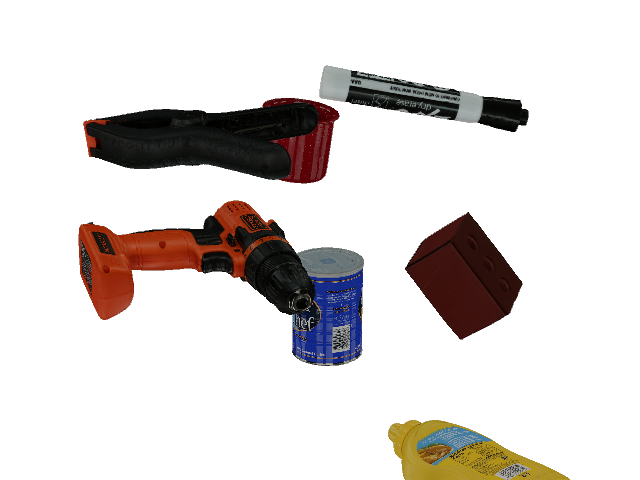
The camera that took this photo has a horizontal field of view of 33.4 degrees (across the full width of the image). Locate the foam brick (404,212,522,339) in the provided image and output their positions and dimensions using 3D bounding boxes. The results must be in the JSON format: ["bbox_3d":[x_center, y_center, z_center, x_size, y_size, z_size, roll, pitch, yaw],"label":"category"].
[{"bbox_3d":[0.116,0.029,0.858,0.051,0.078,0.053,-33,10,34],"label":"foam brick"}]

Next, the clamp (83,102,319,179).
[{"bbox_3d":[-0.084,-0.078,0.781,0.172,0.039,0.120,7,19,17],"label":"clamp"}]

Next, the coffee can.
[{"bbox_3d":[0.010,0.093,1.514,0.103,0.140,0.103,0,20,0],"label":"coffee can"}]

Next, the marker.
[{"bbox_3d":[0.060,-0.081,0.612,0.121,0.020,0.020,9,-1,-5],"label":"marker"}]

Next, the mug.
[{"bbox_3d":[-0.023,-0.124,1.302,0.093,0.081,0.117,17,25,20],"label":"mug"}]

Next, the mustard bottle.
[{"bbox_3d":[0.134,0.215,1.005,0.096,0.058,0.192,-15,24,-36],"label":"mustard bottle"}]

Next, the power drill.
[{"bbox_3d":[-0.114,0.024,0.961,0.187,0.057,0.185,-6,26,-23],"label":"power drill"}]
